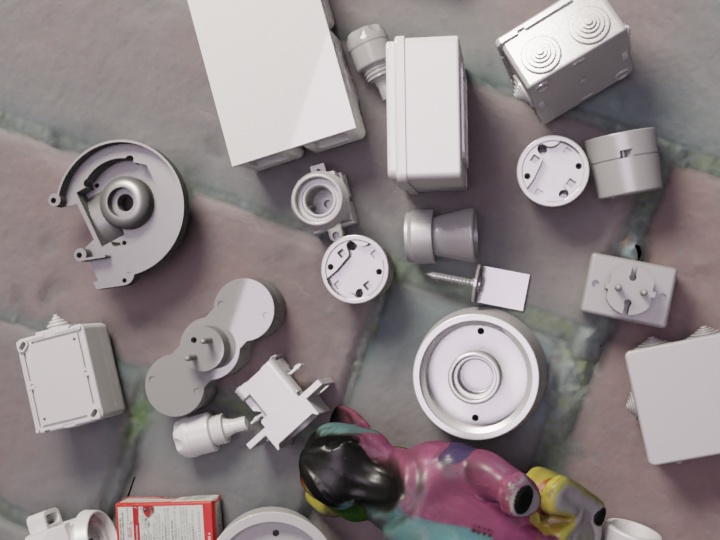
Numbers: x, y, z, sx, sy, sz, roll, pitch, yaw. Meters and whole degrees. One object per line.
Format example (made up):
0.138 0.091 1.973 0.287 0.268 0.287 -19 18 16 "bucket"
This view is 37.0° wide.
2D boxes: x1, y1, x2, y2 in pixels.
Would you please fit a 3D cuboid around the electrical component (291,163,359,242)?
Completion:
-0.029 -0.055 0.881 0.048 0.055 0.066 -15 86 10 "electrical component"

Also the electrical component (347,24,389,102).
0.013 -0.169 0.887 0.035 0.035 0.061 -22 87 10 "electrical component"

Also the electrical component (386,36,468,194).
0.055 -0.118 0.840 0.056 0.109 0.108 -1 88 8 "electrical component"

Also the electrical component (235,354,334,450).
-0.065 0.109 0.892 0.081 0.042 0.063 -43 78 6 "electrical component"

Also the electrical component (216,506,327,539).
-0.073 0.245 0.876 0.108 0.060 0.108 0 88 -5 "electrical component"

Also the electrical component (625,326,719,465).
0.256 0.096 0.827 0.100 0.048 0.099 -12 87 10 "electrical component"

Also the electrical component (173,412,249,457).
-0.124 0.136 0.906 0.061 0.035 0.035 -15 86 8 "electrical component"

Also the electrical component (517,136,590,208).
0.153 -0.076 0.851 0.055 0.047 0.055 0 89 11 "electrical component"

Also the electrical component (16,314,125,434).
-0.245 0.084 0.917 0.062 0.061 0.096 -14 86 10 "electrical component"

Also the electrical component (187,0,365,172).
-0.072 -0.186 0.890 0.105 0.060 0.186 -16 86 10 "electrical component"

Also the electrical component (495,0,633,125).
0.160 -0.164 0.827 0.100 0.100 0.048 -31 71 9 "electrical component"

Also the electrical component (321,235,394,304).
0.000 0.000 0.879 0.055 0.047 0.055 0 89 11 "electrical component"

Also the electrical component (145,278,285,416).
-0.124 0.064 0.888 0.052 0.074 0.138 44 97 9 "electrical component"

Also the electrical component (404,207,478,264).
0.066 -0.027 0.868 0.055 0.045 0.045 -2 88 11 "electrical component"

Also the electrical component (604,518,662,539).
0.205 0.232 0.838 0.044 0.044 0.065 15 97 11 "electrical component"

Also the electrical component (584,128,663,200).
0.207 -0.082 0.838 0.055 0.055 0.047 -10 90 10 "electrical component"

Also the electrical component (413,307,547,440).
0.093 0.083 0.852 0.108 0.060 0.108 0 89 11 "electrical component"

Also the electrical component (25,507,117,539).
-0.242 0.238 0.915 0.057 0.058 0.078 -20 85 13 "electrical component"

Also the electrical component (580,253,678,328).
0.206 0.016 0.824 0.066 0.077 0.047 11 91 11 "electrical component"
